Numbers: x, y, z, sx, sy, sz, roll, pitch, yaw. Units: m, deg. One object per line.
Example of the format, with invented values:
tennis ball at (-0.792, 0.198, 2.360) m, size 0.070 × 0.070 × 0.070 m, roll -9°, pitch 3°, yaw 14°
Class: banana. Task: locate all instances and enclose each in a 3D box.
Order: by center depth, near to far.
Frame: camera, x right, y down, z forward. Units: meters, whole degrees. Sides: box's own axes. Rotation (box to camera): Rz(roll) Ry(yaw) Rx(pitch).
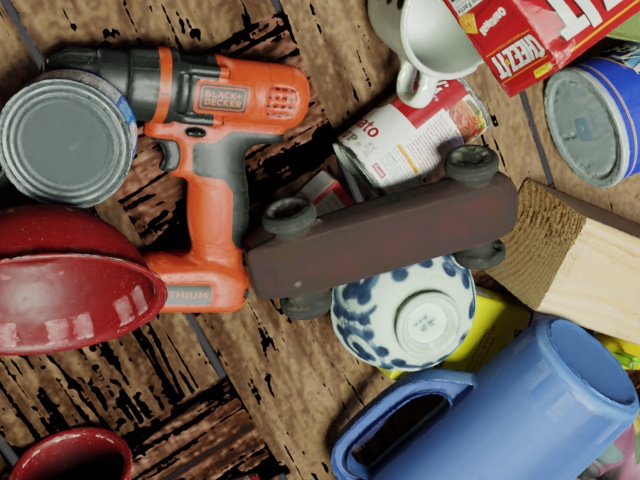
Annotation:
banana at (0.292, 0.108, 0.998) m, size 0.197 × 0.070 × 0.037 m, roll 4°, pitch 108°, yaw -55°

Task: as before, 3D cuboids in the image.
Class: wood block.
wood block at (0.258, 0.030, 0.939) m, size 0.205 × 0.091 × 0.090 m, roll 18°, pitch 105°, yaw -31°

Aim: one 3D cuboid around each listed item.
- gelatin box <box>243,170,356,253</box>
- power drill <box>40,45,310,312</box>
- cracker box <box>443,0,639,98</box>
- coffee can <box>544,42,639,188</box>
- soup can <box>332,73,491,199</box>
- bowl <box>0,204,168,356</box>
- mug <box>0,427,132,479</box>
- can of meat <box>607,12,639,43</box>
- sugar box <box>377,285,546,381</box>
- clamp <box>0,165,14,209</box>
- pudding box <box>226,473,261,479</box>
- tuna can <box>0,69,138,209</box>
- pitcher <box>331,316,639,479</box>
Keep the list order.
gelatin box at (-0.006, 0.001, 0.836) m, size 0.089 × 0.030 × 0.073 m, roll -43°, pitch 125°, yaw -2°
power drill at (-0.107, -0.042, 0.749) m, size 0.184 × 0.057 × 0.188 m, roll 3°, pitch 113°, yaw -18°
cracker box at (0.136, -0.230, 0.702) m, size 0.164 × 0.072 × 0.213 m, roll -37°, pitch 94°, yaw -21°
coffee can at (0.270, -0.116, 0.870) m, size 0.140 × 0.103 × 0.103 m, roll -24°, pitch 121°, yaw -14°
soup can at (0.069, -0.079, 0.812) m, size 0.102 × 0.069 × 0.068 m, roll -39°, pitch 123°, yaw -4°
bowl at (-0.182, 0.021, 0.687) m, size 0.162 × 0.055 × 0.162 m, roll -9°, pitch 157°, yaw -4°
mug at (-0.193, 0.204, 0.813) m, size 0.117 × 0.093 × 0.081 m, roll -2°, pitch 123°, yaw 9°
can of meat at (0.223, -0.190, 0.824) m, size 0.101 × 0.084 × 0.057 m, roll 4°, pitch 111°, yaw -27°
sugar box at (0.138, 0.090, 0.936) m, size 0.176 × 0.048 × 0.093 m, roll 16°, pitch 104°, yaw -29°
clamp at (-0.257, 0.022, 0.720) m, size 0.164 × 0.036 × 0.210 m, roll -21°, pitch 123°, yaw -24°
pudding box at (-0.052, 0.269, 0.902) m, size 0.039 × 0.090 × 0.113 m, roll -11°, pitch 117°, yaw -22°
tuna can at (-0.160, -0.065, 0.679) m, size 0.086 × 0.034 × 0.086 m, roll 0°, pitch 113°, yaw -1°
pitcher at (0.134, 0.171, 0.884) m, size 0.149 × 0.145 × 0.243 m, roll 12°, pitch 127°, yaw -44°
